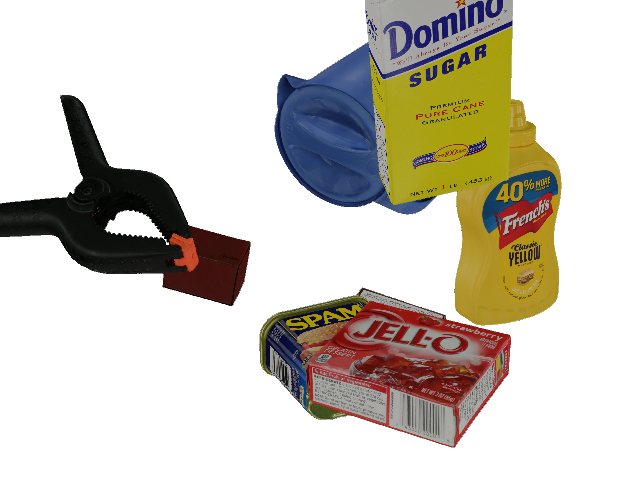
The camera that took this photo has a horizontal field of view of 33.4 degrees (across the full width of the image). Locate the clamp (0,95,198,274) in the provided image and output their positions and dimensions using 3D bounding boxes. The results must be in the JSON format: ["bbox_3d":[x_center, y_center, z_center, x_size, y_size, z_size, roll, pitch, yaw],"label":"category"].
[{"bbox_3d":[-0.177,-0.037,0.839,0.210,0.164,0.036,19,-33,20],"label":"clamp"}]

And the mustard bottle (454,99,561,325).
[{"bbox_3d":[0.163,-0.027,0.921,0.096,0.192,0.058,-12,24,-22],"label":"mustard bottle"}]

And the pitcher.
[{"bbox_3d":[0.079,-0.139,1.096,0.145,0.149,0.242,10,37,35],"label":"pitcher"}]

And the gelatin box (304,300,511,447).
[{"bbox_3d":[0.048,0.068,0.575,0.089,0.030,0.073,13,31,29],"label":"gelatin box"}]

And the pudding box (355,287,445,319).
[{"bbox_3d":[0.092,0.112,1.244,0.114,0.090,0.039,16,46,26],"label":"pudding box"}]

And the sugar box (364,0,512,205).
[{"bbox_3d":[0.083,-0.111,0.737,0.093,0.176,0.048,-13,45,-5],"label":"sugar box"}]

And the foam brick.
[{"bbox_3d":[-0.118,0.025,1.102,0.078,0.051,0.053,16,32,4],"label":"foam brick"}]

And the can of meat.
[{"bbox_3d":[0.015,0.091,0.832,0.101,0.057,0.084,-11,27,-25],"label":"can of meat"}]
